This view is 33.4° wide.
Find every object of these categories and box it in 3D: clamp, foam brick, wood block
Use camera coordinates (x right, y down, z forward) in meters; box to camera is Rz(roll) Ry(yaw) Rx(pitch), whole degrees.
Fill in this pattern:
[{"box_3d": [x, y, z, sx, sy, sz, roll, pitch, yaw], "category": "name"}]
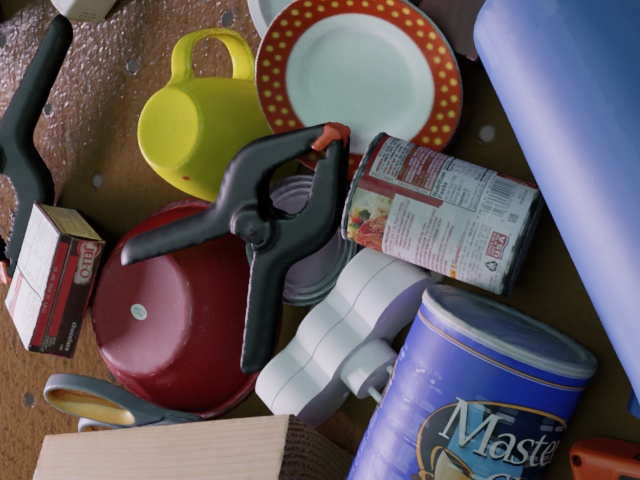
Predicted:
[{"box_3d": [-0.048, -0.011, 0.671, 0.120, 0.039, 0.171, 31, 106, 1], "category": "clamp"}, {"box_3d": [-0.252, -0.073, 0.841, 0.165, 0.036, 0.210, -13, 96, 11], "category": "clamp"}, {"box_3d": [0.098, -0.145, 0.636, 0.051, 0.052, 0.078, 30, 102, 30], "category": "foam brick"}, {"box_3d": [-0.088, 0.177, 0.695, 0.206, 0.090, 0.090, -11, 54, 31], "category": "wood block"}]

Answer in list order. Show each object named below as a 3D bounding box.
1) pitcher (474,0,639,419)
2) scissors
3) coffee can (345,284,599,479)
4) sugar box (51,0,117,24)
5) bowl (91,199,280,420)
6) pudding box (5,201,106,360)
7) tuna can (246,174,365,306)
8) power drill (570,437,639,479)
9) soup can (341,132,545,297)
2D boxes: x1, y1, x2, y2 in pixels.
[{"box_3d": [0.180, -0.040, 0.534, 0.149, 0.145, 0.243, -25, 70, 4], "category": "pitcher"}, {"box_3d": [-0.099, 0.139, 0.755, 0.202, 0.096, 0.016, 15, 53, 8], "category": "scissors"}, {"box_3d": [0.080, 0.110, 0.601, 0.103, 0.102, 0.140, 28, 102, 30], "category": "coffee can"}, {"box_3d": [-0.153, -0.256, 0.793, 0.176, 0.048, 0.093, -44, 66, 29], "category": "sugar box"}, {"box_3d": [-0.109, 0.049, 0.752, 0.162, 0.055, 0.162, -2, 86, 33], "category": "bowl"}, {"box_3d": [-0.197, 0.027, 0.789, 0.114, 0.039, 0.090, 31, 105, 61], "category": "pudding box"}, {"box_3d": [-0.005, 0.001, 0.702, 0.086, 0.033, 0.086, -2, 86, 32], "category": "tuna can"}, {"box_3d": [0.163, 0.206, 0.572, 0.185, 0.057, 0.188, 7, 93, 28], "category": "power drill"}, {"box_3d": [0.072, -0.015, 0.620, 0.102, 0.068, 0.068, 20, 98, 14], "category": "soup can"}]
